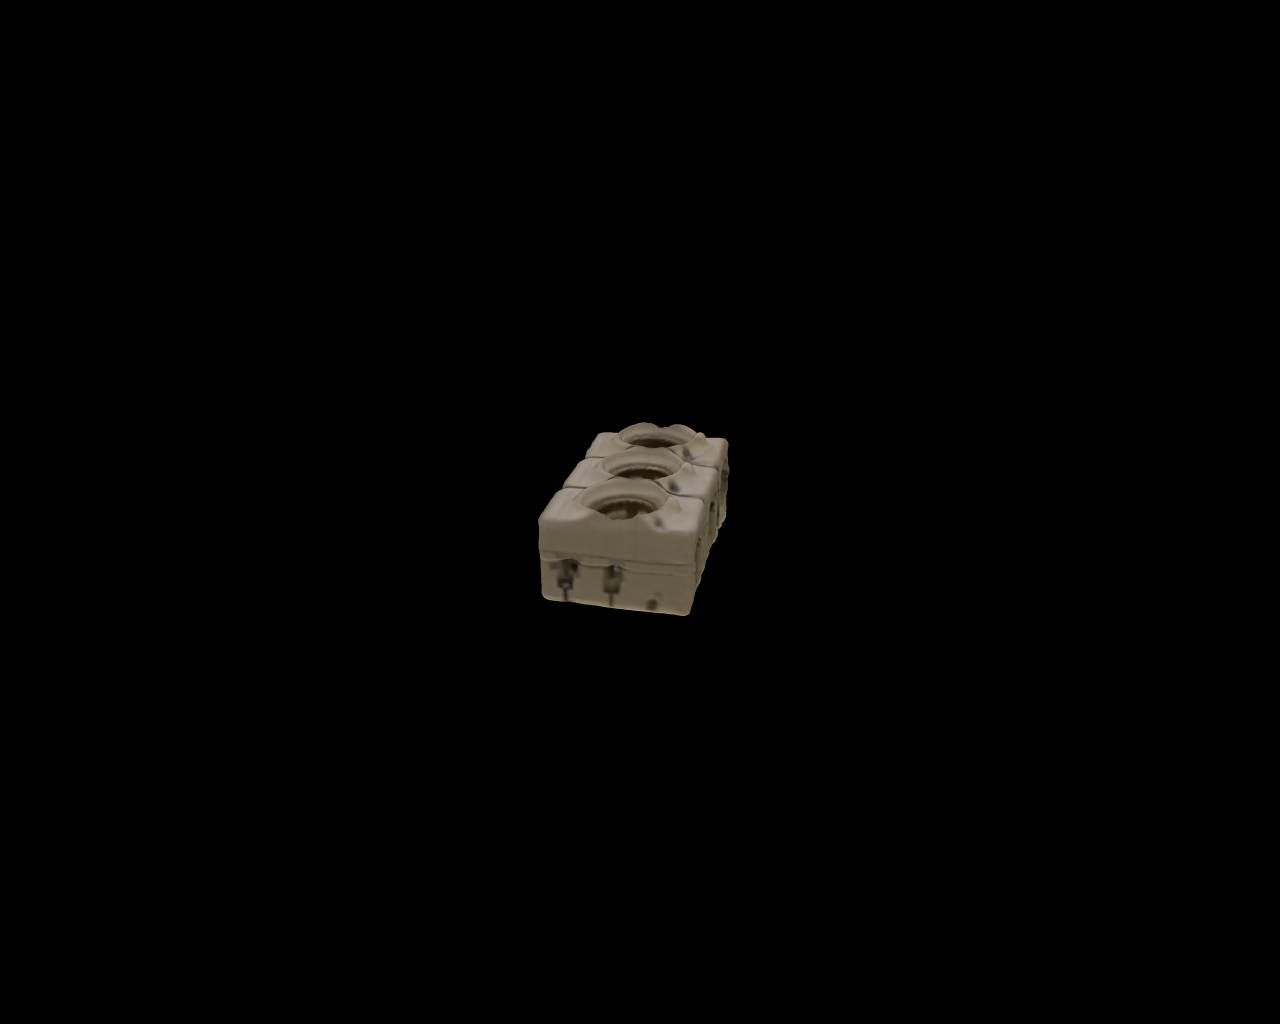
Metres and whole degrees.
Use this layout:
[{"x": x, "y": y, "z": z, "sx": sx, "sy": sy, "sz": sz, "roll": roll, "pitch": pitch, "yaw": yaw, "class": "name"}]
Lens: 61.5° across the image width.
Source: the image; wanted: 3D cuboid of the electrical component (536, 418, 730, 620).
[{"x": 0.001, "y": -0.003, "z": 0.650, "sx": 0.089, "sy": 0.061, "sz": 0.150, "roll": 5, "pitch": 25, "yaw": 10, "class": "electrical component"}]
